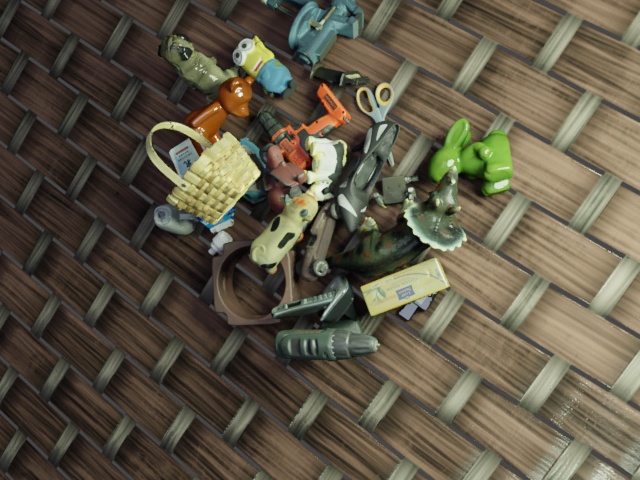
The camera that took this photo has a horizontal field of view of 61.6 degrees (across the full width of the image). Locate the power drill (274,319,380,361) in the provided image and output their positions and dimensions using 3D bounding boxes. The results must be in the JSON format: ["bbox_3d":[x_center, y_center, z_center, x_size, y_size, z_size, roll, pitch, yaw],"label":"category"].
[{"bbox_3d":[0.033,0.218,1.158,0.232,0.207,0.086,-6,92,18],"label":"power drill"}]

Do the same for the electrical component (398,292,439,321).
[{"bbox_3d":[0.215,0.124,1.192,0.075,0.047,0.119,39,96,15],"label":"electrical component"}]

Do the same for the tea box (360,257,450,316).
[{"bbox_3d":[0.180,0.098,1.128,0.170,0.098,0.068,-24,79,14],"label":"tea box"}]

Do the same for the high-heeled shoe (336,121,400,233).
[{"bbox_3d":[0.117,-0.142,1.189,0.145,0.086,0.248,-17,62,45],"label":"high-heeled shoe"}]

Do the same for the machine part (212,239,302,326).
[{"bbox_3d":[-0.149,0.099,1.277,0.202,0.087,0.201,-5,86,14],"label":"machine part"}]

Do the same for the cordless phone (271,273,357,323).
[{"bbox_3d":[-0.016,0.139,1.194,0.184,0.147,0.088,-11,101,-1],"label":"cordless phone"}]

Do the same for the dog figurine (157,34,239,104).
[{"bbox_3d":[-0.281,-0.399,1.286,0.172,0.190,0.121,28,95,14],"label":"dog figurine"}]

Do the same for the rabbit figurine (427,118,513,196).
[{"bbox_3d":[0.312,-0.175,1.141,0.170,0.121,0.159,-5,79,13],"label":"rabbit figurine"}]

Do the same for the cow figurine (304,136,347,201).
[{"bbox_3d":[0.009,-0.150,1.240,0.098,0.068,0.167,0,111,-19],"label":"cow figurine"}]

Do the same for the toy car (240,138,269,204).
[{"bbox_3d":[-0.175,-0.173,1.290,0.109,0.103,0.161,-34,81,11],"label":"toy car"}]

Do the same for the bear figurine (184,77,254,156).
[{"bbox_3d":[-0.223,-0.294,1.276,0.196,0.120,0.132,-28,101,19],"label":"bear figurine"}]

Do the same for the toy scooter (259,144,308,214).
[{"bbox_3d":[-0.074,-0.124,1.221,0.075,0.183,0.135,-34,42,-28],"label":"toy scooter"}]

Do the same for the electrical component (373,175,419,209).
[{"bbox_3d":[0.172,-0.108,1.217,0.102,0.045,0.078,-1,88,16],"label":"electrical component"}]

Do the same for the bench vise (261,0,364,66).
[{"bbox_3d":[-0.024,-0.532,1.259,0.241,0.129,0.223,32,93,11],"label":"bench vise"}]

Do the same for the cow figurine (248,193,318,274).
[{"bbox_3d":[-0.079,-0.023,1.165,0.085,0.127,0.195,40,84,10],"label":"cow figurine"}]

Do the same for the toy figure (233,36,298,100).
[{"bbox_3d":[-0.135,-0.411,1.303,0.180,0.089,0.082,40,81,5],"label":"toy figure"}]

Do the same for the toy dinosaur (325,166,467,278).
[{"bbox_3d":[0.144,0.012,1.126,0.405,0.192,0.131,-34,97,20],"label":"toy dinosaur"}]

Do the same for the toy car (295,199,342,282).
[{"bbox_3d":[-0.003,-0.004,1.222,0.053,0.089,0.202,22,78,-26],"label":"toy car"}]

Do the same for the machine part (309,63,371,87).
[{"bbox_3d":[0.044,-0.383,1.259,0.139,0.084,0.039,21,125,25],"label":"machine part"}]

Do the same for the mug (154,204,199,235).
[{"bbox_3d":[-0.353,-0.053,1.332,0.110,0.107,0.080,5,90,18],"label":"mug"}]
